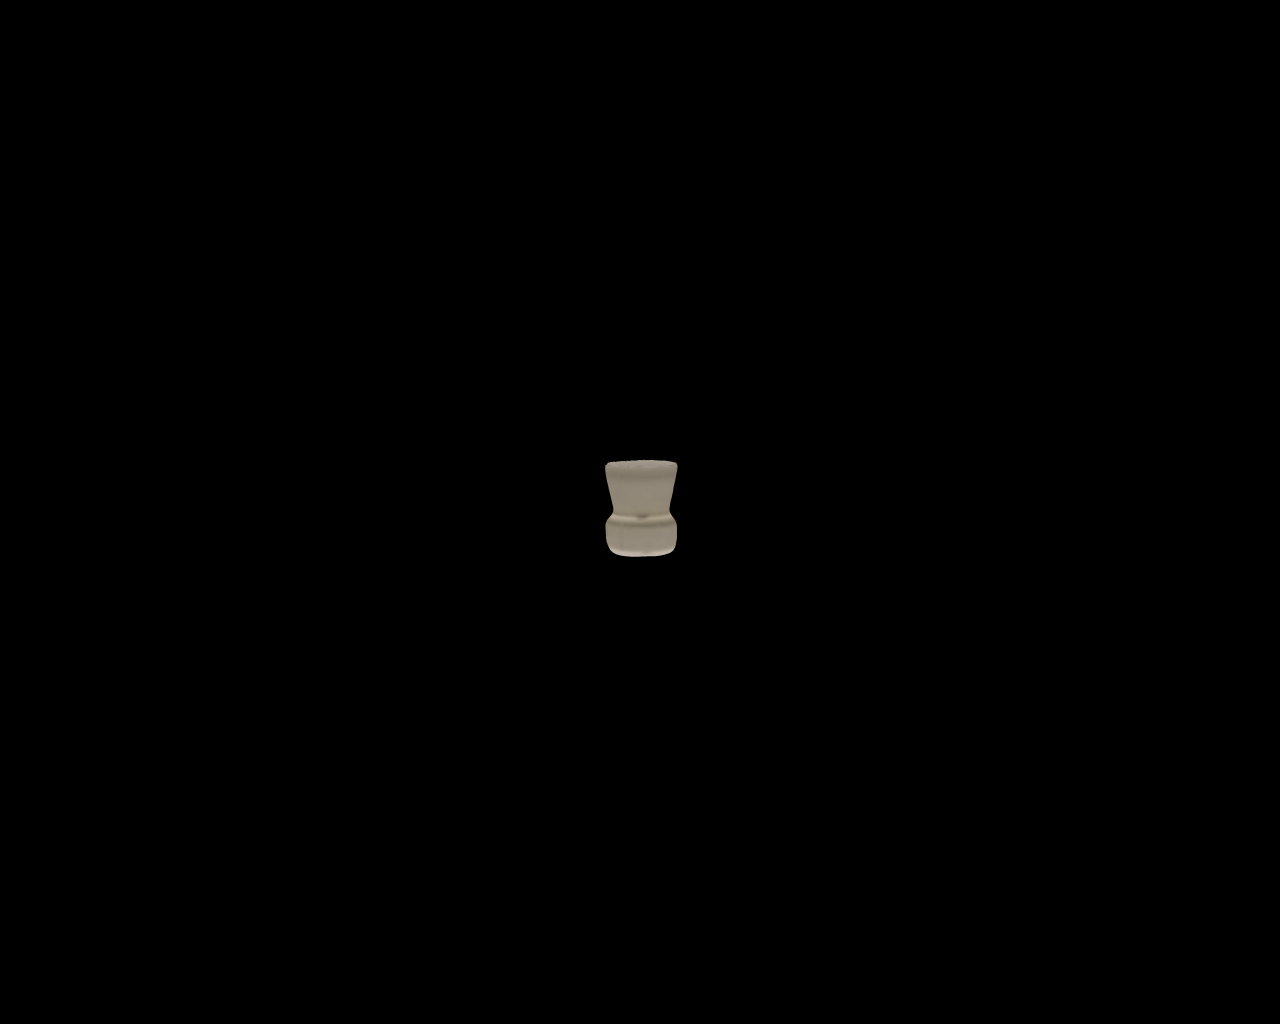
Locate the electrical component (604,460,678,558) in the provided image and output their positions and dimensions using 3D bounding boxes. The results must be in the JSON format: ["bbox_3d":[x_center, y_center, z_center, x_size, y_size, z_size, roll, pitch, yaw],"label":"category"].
[{"bbox_3d":[0.001,-0.003,0.650,0.045,0.055,0.045,0,7,0],"label":"electrical component"}]
